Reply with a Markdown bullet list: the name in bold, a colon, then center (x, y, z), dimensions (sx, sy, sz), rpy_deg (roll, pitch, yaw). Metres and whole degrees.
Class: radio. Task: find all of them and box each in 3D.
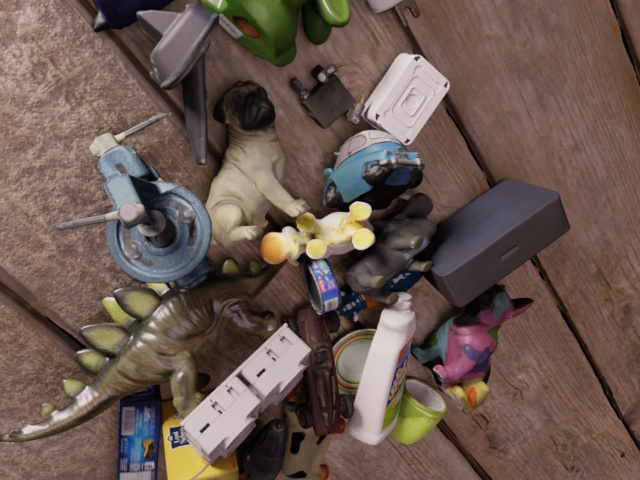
- **radio**: center (0.269, -0.003, 0.873), dimensions (0.230, 0.131, 0.073), rpy_deg (-33, 117, -6)

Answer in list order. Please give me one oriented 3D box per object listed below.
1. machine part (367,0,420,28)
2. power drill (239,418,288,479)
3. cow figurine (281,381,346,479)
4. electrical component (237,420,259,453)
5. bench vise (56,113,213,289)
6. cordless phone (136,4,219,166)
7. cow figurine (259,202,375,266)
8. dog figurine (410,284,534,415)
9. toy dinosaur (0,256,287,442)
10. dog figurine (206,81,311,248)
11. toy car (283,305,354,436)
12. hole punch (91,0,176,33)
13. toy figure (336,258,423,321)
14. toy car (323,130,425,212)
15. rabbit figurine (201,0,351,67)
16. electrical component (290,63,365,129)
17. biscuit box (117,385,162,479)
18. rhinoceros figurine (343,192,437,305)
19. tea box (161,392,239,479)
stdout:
- **machine part**: center (0.061, -0.387, 0.692), dimensions (0.079, 0.079, 0.243), rpy_deg (-39, 118, -3)
- **power drill**: center (-0.115, 0.407, 0.827), dimensions (0.086, 0.207, 0.231), rpy_deg (18, 136, -6)
- **cow figurine**: center (-0.027, 0.312, 0.911), dimensions (0.127, 0.086, 0.194), rpy_deg (9, 106, -29)
- **electrical component**: center (-0.124, 0.327, 0.911), dimensions (0.094, 0.021, 0.063), rpy_deg (-8, 111, -14)
- **bench vise**: center (-0.204, -0.042, 0.620), dimensions (0.129, 0.240, 0.223), rpy_deg (-22, 90, -6)
- **cordless phone**: center (-0.158, -0.176, 0.647), dimensions (0.089, 0.147, 0.184), rpy_deg (-7, 106, -11)
- **cow figurine**: center (-0.003, -0.004, 0.788), dimensions (0.167, 0.098, 0.068), rpy_deg (-12, 85, 3)
- **dog figurine**: center (0.287, 0.179, 0.961), dimensions (0.219, 0.109, 0.191), rpy_deg (-41, 116, -5)
- **toy dinosaur**: center (-0.219, 0.143, 0.751), dimensions (0.471, 0.105, 0.198), rpy_deg (-43, 102, -19)
- **dog figurine**: center (-0.117, -0.100, 0.731), dimensions (0.172, 0.121, 0.190), rpy_deg (-29, 102, -11)
- **toy car**: center (-0.001, 0.202, 0.848), dimensions (0.089, 0.053, 0.202), rpy_deg (-2, 74, -28)
- **hole punch**: center (-0.221, -0.313, 0.613), dimensions (0.142, 0.092, 0.115), rpy_deg (-35, 120, -9)
- **toy figure**: center (0.093, 0.078, 0.880), dimensions (0.154, 0.064, 0.057), rpy_deg (-28, 160, -4)
- **toy car**: center (0.070, -0.105, 0.774), dimensions (0.109, 0.161, 0.103), rpy_deg (-1, 72, -30)
- **rabbit figurine**: center (-0.034, -0.314, 0.665), dimensions (0.159, 0.121, 0.170), rpy_deg (38, 79, -20)
- **electrical component**: center (0.017, -0.202, 0.760), dimensions (0.078, 0.045, 0.102), rpy_deg (-39, 117, -5)
- **biscuit box**: center (-0.281, 0.316, 0.829), dimensions (0.059, 0.063, 0.202), rpy_deg (2, 107, -20)
- **rhinoceros figurine**: center (0.117, 0.010, 0.836), dimensions (0.190, 0.112, 0.073), rpy_deg (-51, 132, -9)
- **tea box**: center (-0.181, 0.311, 0.801), dimensions (0.098, 0.170, 0.068), rpy_deg (-7, 117, -19)
